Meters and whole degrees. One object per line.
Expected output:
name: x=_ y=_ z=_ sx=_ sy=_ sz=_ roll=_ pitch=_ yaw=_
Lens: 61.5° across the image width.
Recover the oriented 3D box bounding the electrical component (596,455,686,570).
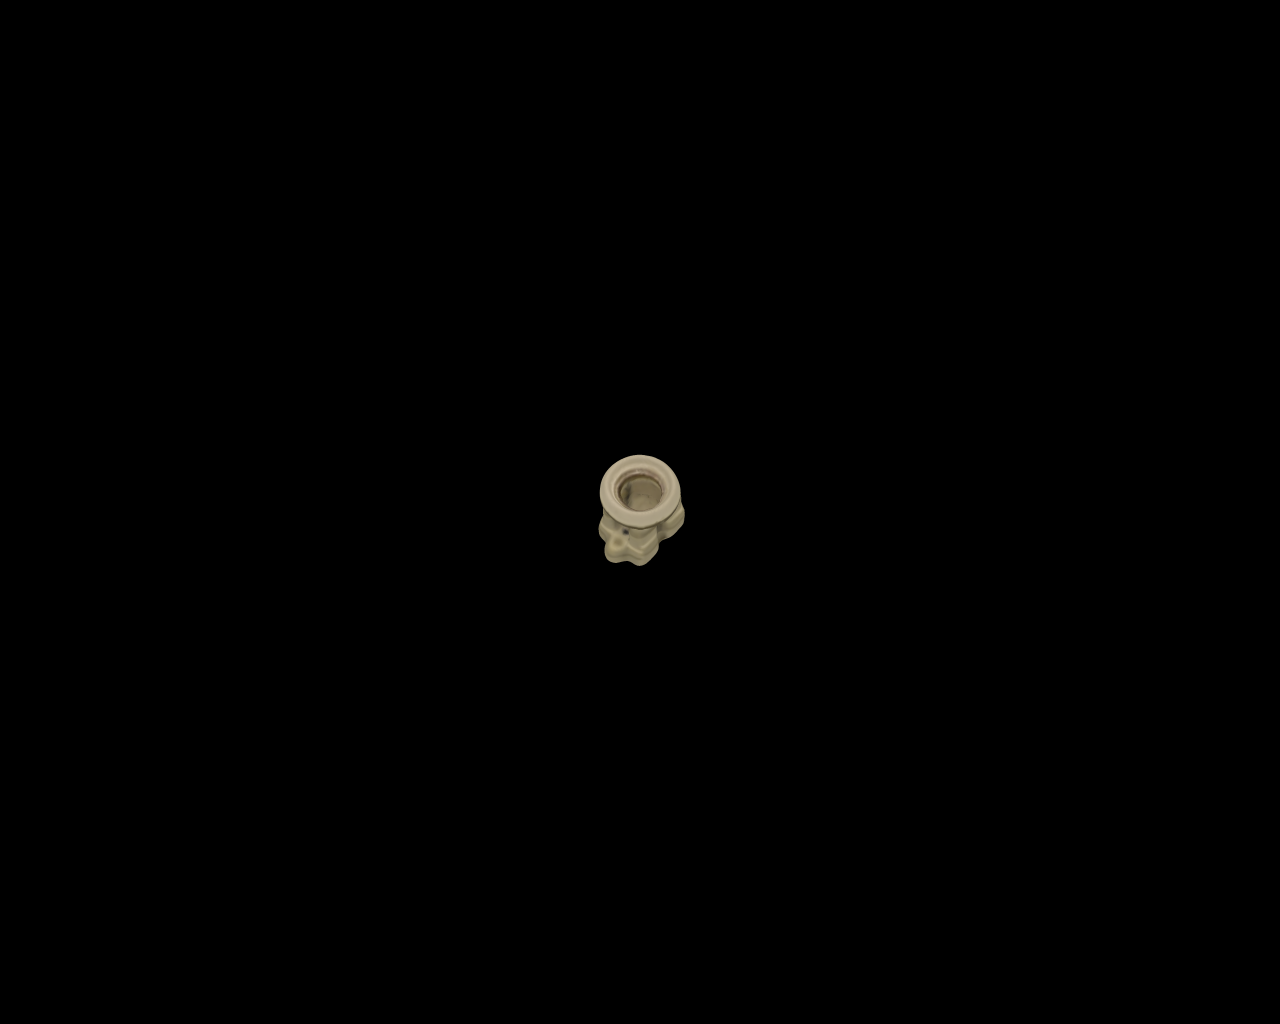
electrical component: x=0.001 y=-0.003 z=0.650 sx=0.048 sy=0.066 sz=0.055 roll=36 pitch=-24 yaw=18
